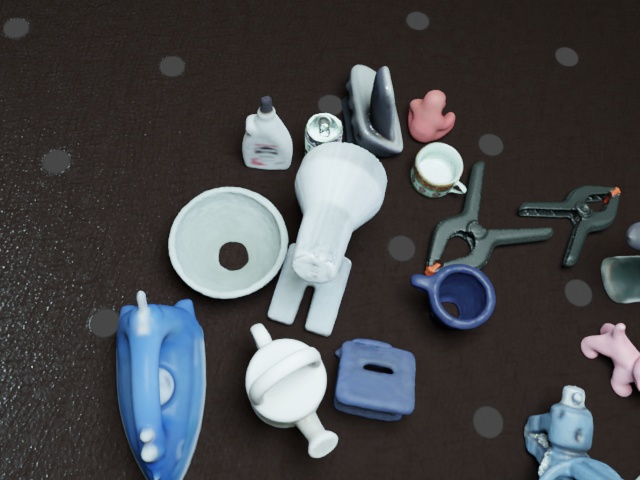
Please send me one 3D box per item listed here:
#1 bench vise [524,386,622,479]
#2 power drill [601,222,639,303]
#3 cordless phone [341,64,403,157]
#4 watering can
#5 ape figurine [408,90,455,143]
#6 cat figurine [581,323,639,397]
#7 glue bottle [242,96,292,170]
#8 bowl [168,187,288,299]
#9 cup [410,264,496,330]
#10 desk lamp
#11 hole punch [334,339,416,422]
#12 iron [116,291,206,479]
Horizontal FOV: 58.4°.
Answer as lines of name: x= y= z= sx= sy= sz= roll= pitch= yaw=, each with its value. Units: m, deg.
bench vise: x=0.305 y=0.281 z=0.678 sx=0.121 sy=0.220 sz=0.207 roll=-10 pitch=70 yaw=-7
power drill: x=0.489 y=0.025 z=0.797 sx=0.229 sy=0.208 sz=0.075 roll=-3 pitch=69 yaw=-5
cordless phone: x=0.089 y=-0.224 z=0.877 sx=0.094 sy=0.185 sz=0.147 roll=-9 pitch=70 yaw=-7
watering can: x=-0.036 y=0.180 z=0.707 sx=0.172 sy=0.194 sz=0.101 roll=36 pitch=71 yaw=10
ape figurine: x=0.180 y=-0.207 z=0.927 sx=0.077 sy=0.092 sz=0.076 roll=41 pitch=72 yaw=12
cat figurine: x=0.443 y=0.167 z=0.787 sx=0.067 sy=0.118 sz=0.127 roll=-34 pitch=75 yaw=-15
glue bottle: x=-0.079 y=-0.159 z=0.846 sx=0.078 sy=0.173 sz=0.037 roll=0 pitch=69 yaw=-4
bowl: x=-0.129 y=0.013 z=0.829 sx=0.167 sy=0.075 sz=0.167 roll=1 pitch=69 yaw=-3
cup: x=0.177 y=0.086 z=0.812 sx=0.117 sy=0.095 sz=0.092 roll=19 pitch=69 yaw=4
desk lamp: x=0.007 y=0.003 z=0.768 sx=0.118 sy=0.213 sz=0.203 roll=15 pitch=69 yaw=2
hole punch: x=0.072 y=0.184 z=0.769 sx=0.108 sy=0.091 sz=0.101 roll=10 pitch=68 yaw=0
iron: x=-0.207 y=0.193 z=0.718 sx=0.118 sy=0.141 sz=0.258 roll=-6 pitch=69 yaw=-6
